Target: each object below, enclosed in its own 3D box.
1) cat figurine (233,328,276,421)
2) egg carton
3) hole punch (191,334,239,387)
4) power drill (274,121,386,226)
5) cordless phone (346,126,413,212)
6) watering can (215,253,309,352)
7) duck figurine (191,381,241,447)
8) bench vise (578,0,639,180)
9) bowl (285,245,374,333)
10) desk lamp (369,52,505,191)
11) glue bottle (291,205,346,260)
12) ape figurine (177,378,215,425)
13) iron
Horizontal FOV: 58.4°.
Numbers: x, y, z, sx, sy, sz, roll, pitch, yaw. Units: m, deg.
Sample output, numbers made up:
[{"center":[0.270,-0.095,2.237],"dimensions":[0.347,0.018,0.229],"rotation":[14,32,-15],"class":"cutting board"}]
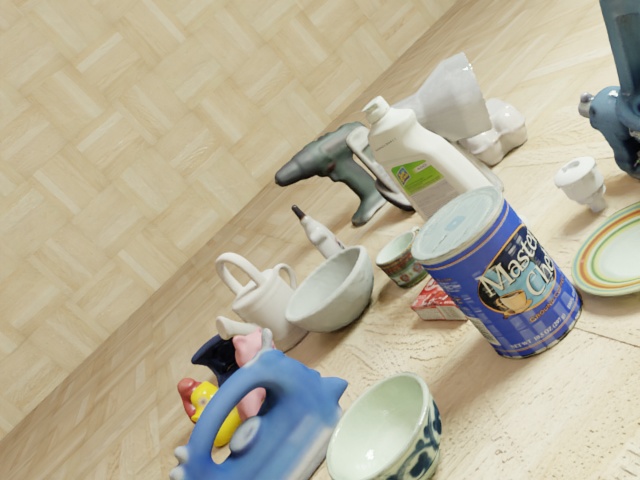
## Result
[{"center":[-0.100,0.196,0.857],"dimensions":[0.067,0.118,0.128],"rotation":[-20,27,55],"class":"cat figurine"},{"center":[0.300,-0.191,1.001],"dimensions":[0.107,0.069,0.150],"rotation":[-39,15,13],"class":"egg carton"},{"center":[-0.178,0.207,1.083],"dimensions":[0.108,0.091,0.101],"rotation":[-40,15,11],"class":"hole punch"},{"center":[0.044,-0.135,1.233],"dimensions":[0.230,0.208,0.075],"rotation":[-46,15,-13],"class":"power drill"},{"center":[0.148,-0.160,1.080],"dimensions":[0.148,0.185,0.094],"rotation":[-47,15,-14],"class":"cordless phone"},{"center":[-0.109,0.102,0.991],"dimensions":[0.100,0.194,0.173],"rotation":[-33,18,32],"class":"watering can"},{"center":[-0.161,0.259,0.902],"dimensions":[0.077,0.086,0.105],"rotation":[-30,19,40],"class":"duck figurine"},{"center":[0.311,-0.151,0.559],"dimensions":[0.122,0.220,0.207],"rotation":[-49,16,-22],"class":"bench vise"},{"center":[0.028,0.091,0.906],"dimensions":[0.167,0.075,0.167],"rotation":[-39,15,13],"class":"bowl"},{"center":[0.188,-0.142,0.868],"dimensions":[0.203,0.214,0.118],"rotation":[-38,16,19],"class":"desk lamp"},{"center":[0.009,0.004,1.003],"dimensions":[0.037,0.173,0.078],"rotation":[-41,15,7],"class":"glue bottle"},{"center":[-0.203,0.270,0.966],"dimensions":[0.076,0.092,0.078],"rotation":[-30,20,40],"class":"ape figurine"},{"center":[-0.090,0.236,0.670],"dimensions":[0.259,0.141,0.118],"rotation":[-49,16,-21],"class":"iron"}]
